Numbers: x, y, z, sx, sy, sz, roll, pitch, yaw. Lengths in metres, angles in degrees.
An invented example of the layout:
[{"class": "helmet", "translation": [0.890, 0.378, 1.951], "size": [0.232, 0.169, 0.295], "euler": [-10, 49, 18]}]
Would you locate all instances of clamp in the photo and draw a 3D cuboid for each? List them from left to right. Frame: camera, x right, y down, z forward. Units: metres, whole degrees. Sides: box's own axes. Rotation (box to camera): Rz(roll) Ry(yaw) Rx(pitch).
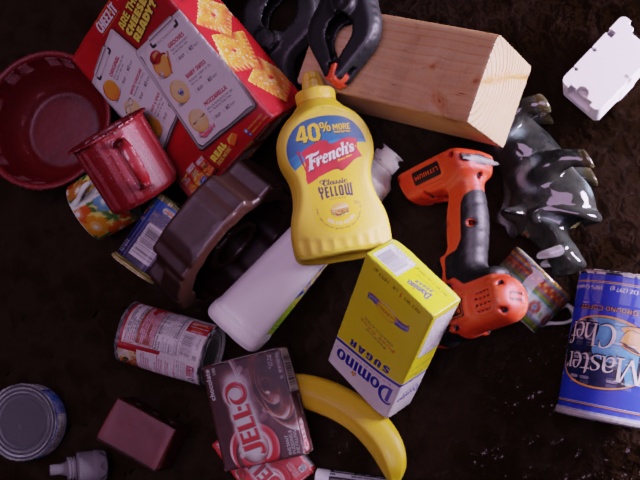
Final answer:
[{"class": "clamp", "translation": [-0.048, -0.208, 1.180], "size": [0.165, 0.036, 0.210], "euler": [29, 90, 21]}, {"class": "clamp", "translation": [0.037, -0.238, 1.062], "size": [0.120, 0.039, 0.171], "euler": [-8, 77, 33]}]

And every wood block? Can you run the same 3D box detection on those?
[{"class": "wood block", "translation": [0.093, -0.169, 1.085], "size": [0.206, 0.090, 0.090], "euler": [18, 87, 34]}]

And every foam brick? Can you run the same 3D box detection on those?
[{"class": "foam brick", "translation": [-0.190, 0.209, 1.155], "size": [0.078, 0.053, 0.051], "euler": [25, 89, 14]}]

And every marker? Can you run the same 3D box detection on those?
[{"class": "marker", "translation": [0.055, 0.254, 1.108], "size": [0.121, 0.020, 0.020], "euler": [5, 84, 14]}]

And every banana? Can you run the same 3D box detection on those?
[{"class": "banana", "translation": [0.021, 0.187, 1.109], "size": [0.198, 0.037, 0.069], "euler": [36, 75, 21]}]

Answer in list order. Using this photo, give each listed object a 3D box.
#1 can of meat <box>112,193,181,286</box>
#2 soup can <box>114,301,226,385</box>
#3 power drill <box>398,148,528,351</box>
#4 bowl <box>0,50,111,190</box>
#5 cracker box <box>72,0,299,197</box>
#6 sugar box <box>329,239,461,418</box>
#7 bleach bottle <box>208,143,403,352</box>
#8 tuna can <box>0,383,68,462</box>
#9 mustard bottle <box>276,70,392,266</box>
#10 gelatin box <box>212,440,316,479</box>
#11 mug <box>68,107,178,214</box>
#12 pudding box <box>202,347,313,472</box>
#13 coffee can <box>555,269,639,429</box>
[{"class": "can of meat", "translation": [-0.166, 0.003, 1.151], "size": [0.057, 0.102, 0.084], "euler": [35, 89, 15]}, {"class": "soup can", "translation": [-0.161, 0.112, 1.152], "size": [0.102, 0.068, 0.068], "euler": [14, 86, 14]}, {"class": "power drill", "translation": [0.125, 0.015, 1.075], "size": [0.185, 0.057, 0.187], "euler": [-25, 64, 49]}, {"class": "bowl", "translation": [-0.304, -0.132, 1.223], "size": [0.162, 0.055, 0.162], "euler": [-2, 82, 13]}, {"class": "cracker box", "translation": [-0.142, -0.172, 1.130], "size": [0.214, 0.072, 0.164], "euler": [50, 131, 4]}, {"class": "sugar box", "translation": [0.068, 0.091, 1.049], "size": [0.048, 0.176, 0.093], "euler": [-26, 59, -36]}, {"class": "bleach bottle", "translation": [-0.007, 0.001, 1.112], "size": [0.068, 0.102, 0.251], "euler": [42, 93, 3]}, {"class": "tuna can", "translation": [-0.328, 0.204, 1.197], "size": [0.086, 0.033, 0.086], "euler": [-2, 83, 13]}, {"class": "mustard bottle", "translation": [0.008, -0.075, 1.055], "size": [0.096, 0.058, 0.191], "euler": [-9, 79, -5]}, {"class": "gelatin box", "translation": [-0.059, 0.230, 1.132], "size": [0.073, 0.030, 0.089], "euler": [-39, 76, 6]}, {"class": "mug", "translation": [-0.198, -0.079, 1.103], "size": [0.093, 0.117, 0.081], "euler": [-34, 105, -15]}, {"class": "pudding box", "translation": [-0.064, 0.174, 1.100], "size": [0.090, 0.039, 0.113], "euler": [-16, 81, 14]}, {"class": "coffee can", "translation": [0.290, 0.106, 1.028], "size": [0.103, 0.102, 0.140], "euler": [10, 85, 14]}]
